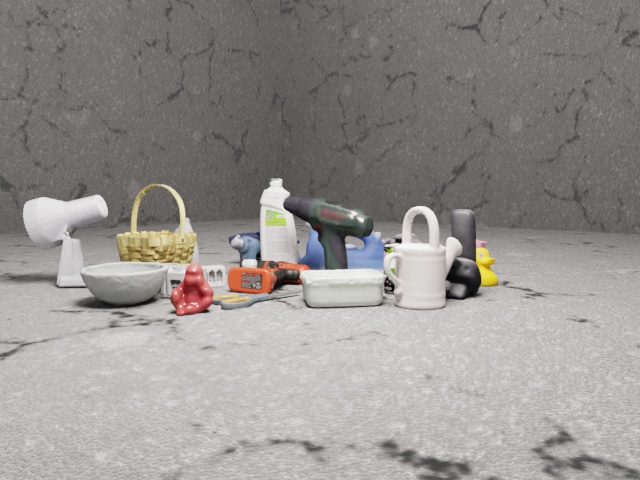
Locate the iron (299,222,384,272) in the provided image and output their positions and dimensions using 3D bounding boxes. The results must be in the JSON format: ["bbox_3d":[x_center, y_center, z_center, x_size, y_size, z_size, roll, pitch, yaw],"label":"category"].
[{"bbox_3d":[0.077,0.022,1.491,0.258,0.141,0.119,0,6,4],"label":"iron"}]

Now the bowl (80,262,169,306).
[{"bbox_3d":[-0.388,0.090,1.146,0.167,0.075,0.167,0,6,0],"label":"bowl"}]

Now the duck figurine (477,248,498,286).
[{"bbox_3d":[0.378,0.061,1.366,0.078,0.086,0.104,-3,6,-27],"label":"duck figurine"}]

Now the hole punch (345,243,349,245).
[{"bbox_3d":[0.054,0.029,1.679,0.101,0.091,0.109,1,6,16],"label":"hole punch"}]

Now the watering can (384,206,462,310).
[{"bbox_3d":[0.200,0.031,1.121,0.100,0.194,0.173,4,7,39],"label":"watering can"}]

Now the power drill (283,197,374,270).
[{"bbox_3d":[0.012,0.005,1.322,0.228,0.208,0.076,3,6,28],"label":"power drill"}]

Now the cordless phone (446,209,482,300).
[{"bbox_3d":[0.268,0.026,1.221,0.147,0.185,0.094,3,6,27],"label":"cordless phone"}]

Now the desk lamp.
[{"bbox_3d":[-0.580,0.001,1.353,0.203,0.213,0.118,0,6,-1],"label":"desk lamp"}]

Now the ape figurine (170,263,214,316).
[{"bbox_3d":[-0.235,0.089,1.064,0.077,0.092,0.076,1,6,8],"label":"ape figurine"}]

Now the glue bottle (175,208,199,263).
[{"bbox_3d":[-0.377,-0.004,1.602,0.077,0.173,0.037,3,7,31],"label":"glue bottle"}]

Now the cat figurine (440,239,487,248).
[{"bbox_3d":[0.363,0.034,1.482,0.127,0.118,0.067,2,6,20],"label":"cat figurine"}]

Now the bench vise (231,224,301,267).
[{"bbox_3d":[-0.134,-0.021,1.531,0.121,0.220,0.208,3,7,31],"label":"bench vise"}]

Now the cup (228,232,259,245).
[{"bbox_3d":[-0.207,0.028,1.673,0.118,0.095,0.091,-2,6,-15],"label":"cup"}]

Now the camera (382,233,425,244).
[{"bbox_3d":[0.209,0.033,1.582,0.142,0.101,0.137,5,8,42],"label":"camera"}]
